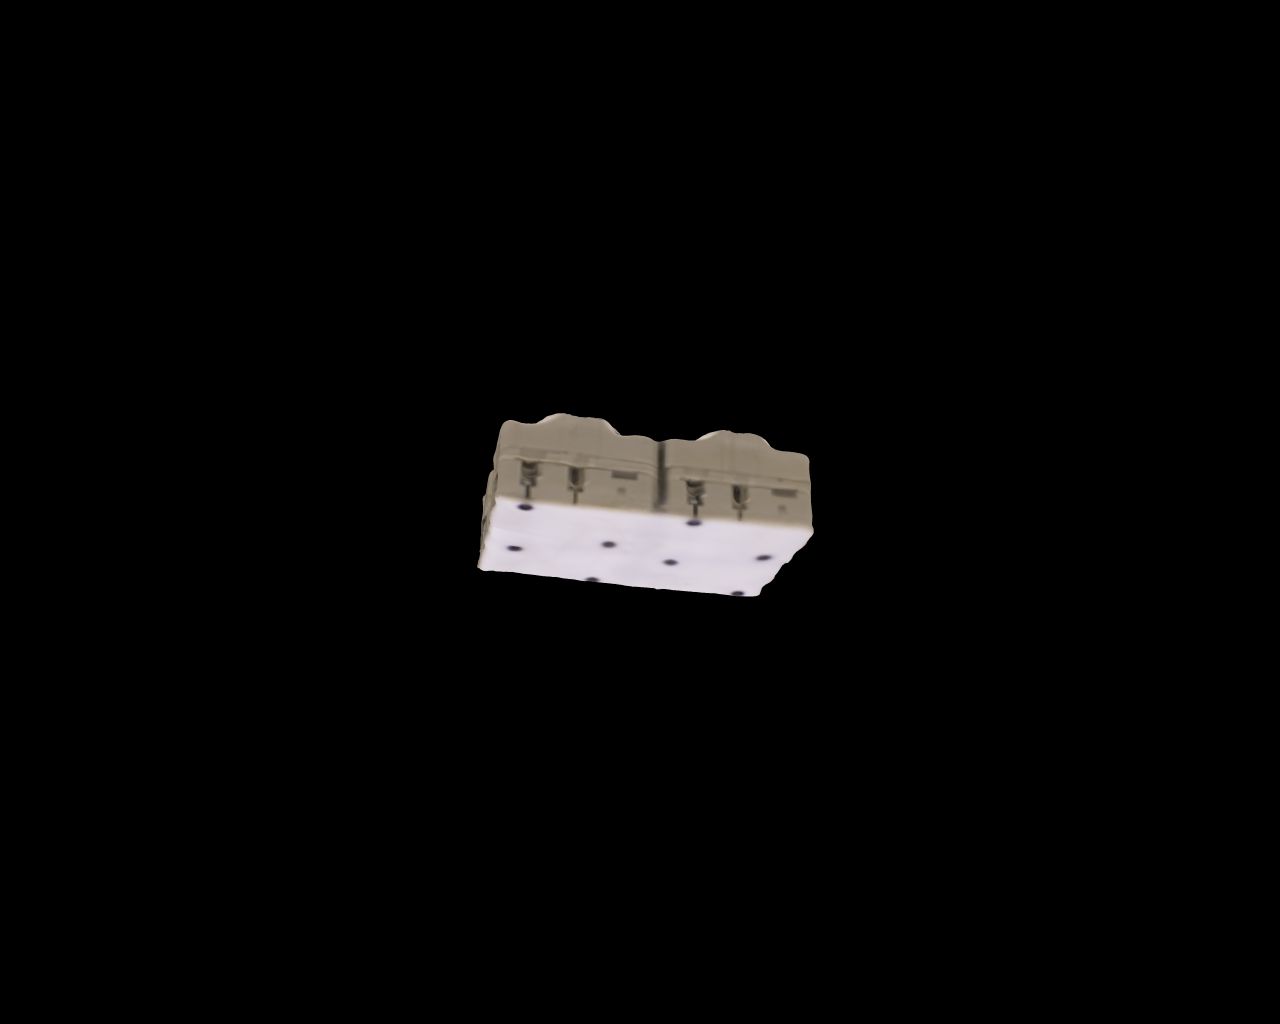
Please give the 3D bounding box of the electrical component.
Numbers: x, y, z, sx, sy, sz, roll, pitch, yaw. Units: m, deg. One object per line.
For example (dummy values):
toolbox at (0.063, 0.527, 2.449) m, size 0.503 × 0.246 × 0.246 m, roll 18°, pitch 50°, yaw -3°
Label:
electrical component at (0.001, -0.003, 0.650) m, size 0.186 × 0.060 × 0.105 m, roll 6°, pitch -28°, yaw -12°
